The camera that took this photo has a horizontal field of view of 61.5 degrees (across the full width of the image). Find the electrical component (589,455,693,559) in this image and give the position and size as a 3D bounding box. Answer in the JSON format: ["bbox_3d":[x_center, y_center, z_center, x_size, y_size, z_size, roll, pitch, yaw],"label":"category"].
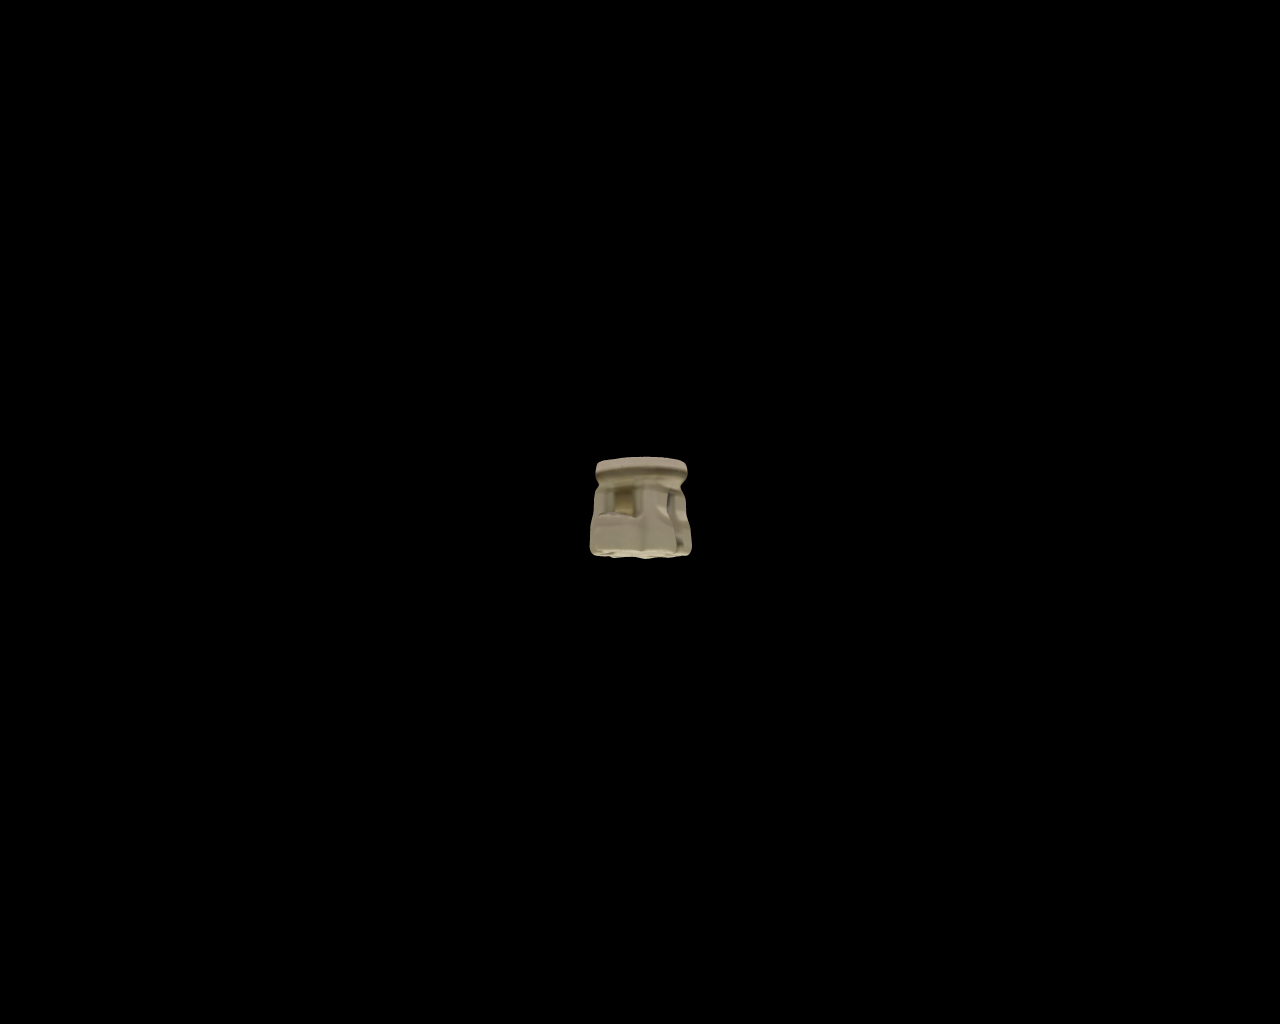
[{"bbox_3d":[0.001,-0.003,0.650,0.058,0.057,0.078,-4,-8,28],"label":"electrical component"}]
